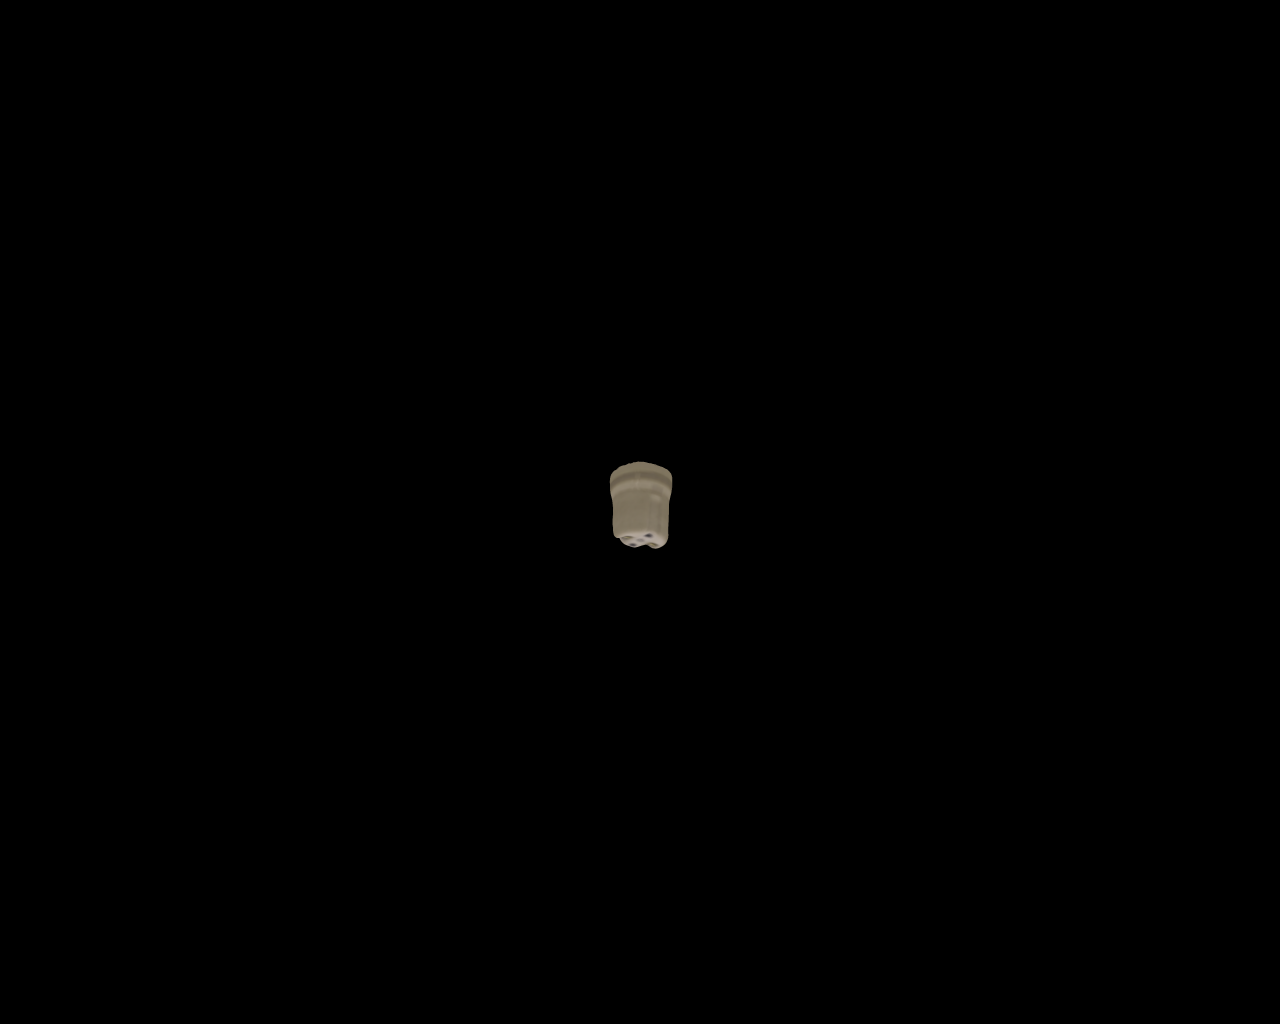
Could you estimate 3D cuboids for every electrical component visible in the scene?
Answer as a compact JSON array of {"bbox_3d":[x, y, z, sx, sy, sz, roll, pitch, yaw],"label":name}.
[{"bbox_3d":[0.001,-0.003,0.650,0.040,0.046,0.040,0,-27,0],"label":"electrical component"}]
